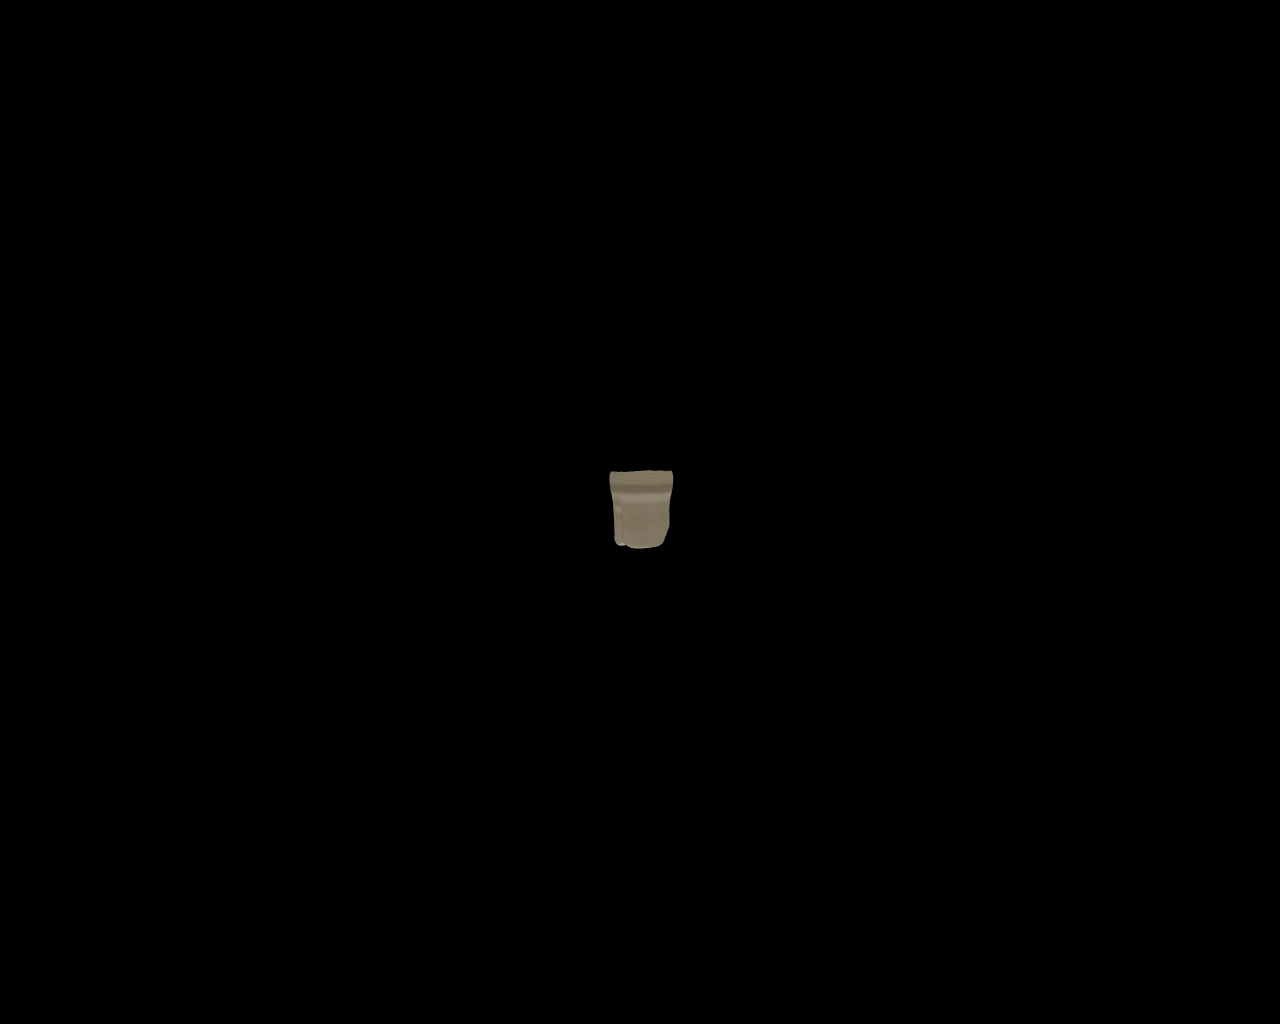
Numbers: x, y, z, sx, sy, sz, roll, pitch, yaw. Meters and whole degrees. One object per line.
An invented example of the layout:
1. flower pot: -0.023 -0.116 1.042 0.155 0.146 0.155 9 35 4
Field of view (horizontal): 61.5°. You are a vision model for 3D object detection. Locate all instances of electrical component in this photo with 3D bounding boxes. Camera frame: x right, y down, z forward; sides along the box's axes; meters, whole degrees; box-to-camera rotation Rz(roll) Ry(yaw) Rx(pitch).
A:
1. electrical component: 0.001 -0.003 0.650 0.040 0.046 0.040 0 5 0
